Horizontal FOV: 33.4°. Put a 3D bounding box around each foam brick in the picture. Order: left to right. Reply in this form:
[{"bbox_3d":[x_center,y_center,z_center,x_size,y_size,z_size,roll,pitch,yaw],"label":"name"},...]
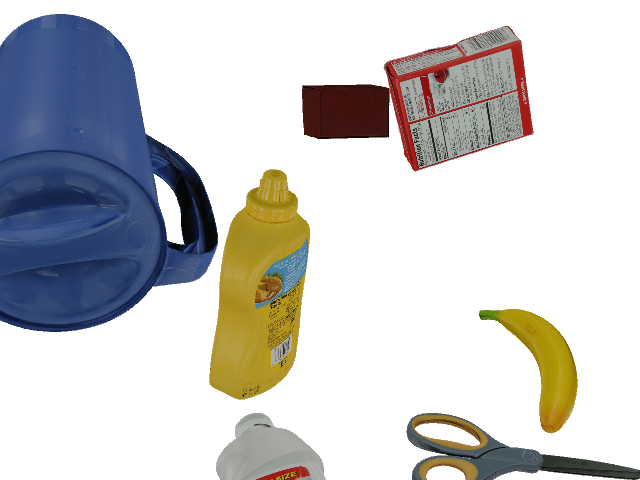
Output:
[{"bbox_3d":[0.026,-0.131,1.087,0.078,0.051,0.053,-3,13,-19],"label":"foam brick"}]

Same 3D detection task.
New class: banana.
[{"bbox_3d":[0.234,0.129,1.136,0.069,0.037,0.198,-25,34,2],"label":"banana"}]

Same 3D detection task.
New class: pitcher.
[{"bbox_3d":[-0.168,-0.058,0.735,0.145,0.149,0.243,-24,36,6],"label":"pitcher"}]

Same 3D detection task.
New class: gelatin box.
[{"bbox_3d":[0.094,-0.095,0.717,0.089,0.073,0.030,-17,35,0],"label":"gelatin box"}]

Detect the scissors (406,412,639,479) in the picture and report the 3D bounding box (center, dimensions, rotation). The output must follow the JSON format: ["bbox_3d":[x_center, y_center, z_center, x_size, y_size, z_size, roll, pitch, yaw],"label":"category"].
[{"bbox_3d":[0.165,0.198,0.900,0.202,0.016,0.096,16,41,15],"label":"scissors"}]

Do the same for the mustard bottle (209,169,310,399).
[{"bbox_3d":[-0.047,0.031,0.876,0.058,0.192,0.096,23,33,24],"label":"mustard bottle"}]

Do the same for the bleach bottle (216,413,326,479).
[{"bbox_3d":[-0.032,0.208,0.717,0.102,0.068,0.251,-10,32,-9],"label":"bleach bottle"}]
